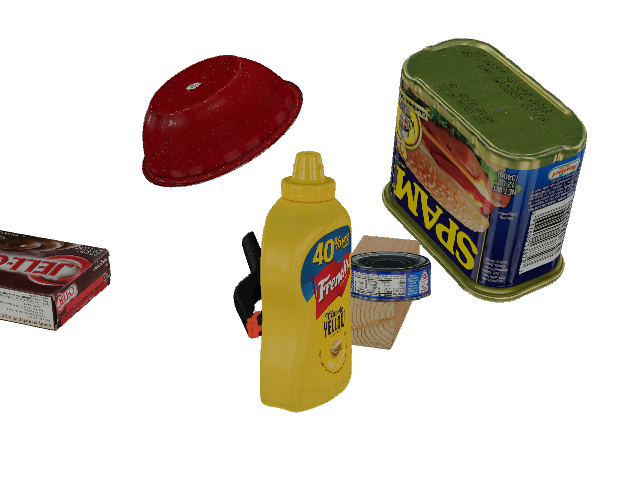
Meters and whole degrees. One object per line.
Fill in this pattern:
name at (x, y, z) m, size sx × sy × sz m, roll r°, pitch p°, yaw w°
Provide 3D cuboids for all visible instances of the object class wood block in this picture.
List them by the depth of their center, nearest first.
wood block at (0.082, 0.071, 1.548) m, size 0.091 × 0.090 × 0.206 m, roll 6°, pitch 21°, yaw 13°

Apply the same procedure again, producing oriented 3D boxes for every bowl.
bowl at (-0.100, -0.118, 0.953) m, size 0.162 × 0.055 × 0.162 m, roll -20°, pitch 33°, yaw 13°

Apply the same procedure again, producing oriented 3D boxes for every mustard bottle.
mustard bottle at (-0.010, 0.027, 0.818) m, size 0.058 × 0.192 × 0.096 m, roll 9°, pitch 18°, yaw 30°

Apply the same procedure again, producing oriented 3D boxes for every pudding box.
pudding box at (-0.244, 0.031, 0.882) m, size 0.114 × 0.039 × 0.090 m, roll 7°, pitch 24°, yaw 17°

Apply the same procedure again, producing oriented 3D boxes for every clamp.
clamp at (-0.044, 0.048, 1.254) m, size 0.120 × 0.039 × 0.171 m, roll -3°, pitch 40°, yaw 10°

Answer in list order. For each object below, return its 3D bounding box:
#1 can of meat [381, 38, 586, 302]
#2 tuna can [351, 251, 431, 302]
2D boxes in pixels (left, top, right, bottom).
can of meat at (0.076, -0.036, 0.510) m, size 0.057 × 0.084 × 0.102 m, roll -20°, pitch 47°, yaw -23°
tuna can at (0.067, 0.035, 1.062) m, size 0.086 × 0.034 × 0.086 m, roll 0°, pitch 11°, yaw 0°
